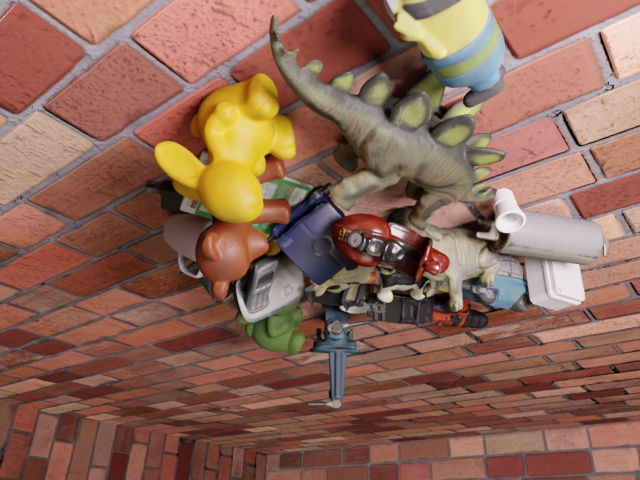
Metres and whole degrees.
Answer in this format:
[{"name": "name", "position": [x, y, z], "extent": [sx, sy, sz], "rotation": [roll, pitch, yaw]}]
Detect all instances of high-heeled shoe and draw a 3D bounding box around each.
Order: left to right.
[{"name": "high-heeled shoe", "position": [-0.175, 0.045, 1.041], "extent": [0.145, 0.086, 0.248], "rotation": [-34, 164, 2]}]

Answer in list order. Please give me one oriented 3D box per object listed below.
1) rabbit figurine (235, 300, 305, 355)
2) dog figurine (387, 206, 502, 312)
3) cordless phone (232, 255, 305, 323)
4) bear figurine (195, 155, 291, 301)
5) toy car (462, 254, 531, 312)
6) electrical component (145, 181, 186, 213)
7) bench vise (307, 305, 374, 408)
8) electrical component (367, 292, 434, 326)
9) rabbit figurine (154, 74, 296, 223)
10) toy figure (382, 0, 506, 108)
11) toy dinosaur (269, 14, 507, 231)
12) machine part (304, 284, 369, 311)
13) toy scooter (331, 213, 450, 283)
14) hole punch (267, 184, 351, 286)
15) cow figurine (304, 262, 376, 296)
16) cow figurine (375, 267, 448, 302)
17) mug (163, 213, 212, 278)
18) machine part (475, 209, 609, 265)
[{"name": "rabbit figurine", "position": [-0.100, 0.153, 1.189], "extent": [0.159, 0.121, 0.170], "rotation": [12, 131, -5]}, {"name": "dog figurine", "position": [0.211, -0.002, 0.903], "extent": [0.121, 0.172, 0.190], "rotation": [13, 141, 55]}, {"name": "cordless phone", "position": [-0.084, 0.063, 0.985], "extent": [0.146, 0.089, 0.184], "rotation": [-24, 159, -29]}, {"name": "bear figurine", "position": [-0.101, -0.021, 0.727], "extent": [0.132, 0.196, 0.120], "rotation": [-9, 127, -4]}, {"name": "toy car", "position": [0.320, 0.072, 0.997], "extent": [0.161, 0.103, 0.109], "rotation": [16, 176, -33]}, {"name": "electrical component", "position": [-0.233, -0.067, 0.863], "extent": [0.094, 0.021, 0.063], "rotation": [9, 150, -14]}, {"name": "bench vise", "position": [0.039, 0.261, 1.232], "extent": [0.129, 0.240, 0.223], "rotation": [4, 166, -11]}, {"name": "electrical component", "position": [0.174, 0.141, 1.123], "extent": [0.115, 0.058, 0.134], "rotation": [7, -179, 29]}, {"name": "rabbit figurine", "position": [-0.113, -0.099, 0.650], "extent": [0.162, 0.173, 0.121], "rotation": [-5, 154, 3]}, {"name": "toy figure", "position": [0.131, -0.214, 0.528], "extent": [0.089, 0.082, 0.180], "rotation": [-37, 128, 22]}, {"name": "toy dinosaur", "position": [0.100, -0.123, 0.673], "extent": [0.471, 0.105, 0.198], "rotation": [14, 142, -38]}, {"name": "machine part", "position": [0.035, 0.105, 1.099], "extent": [0.139, 0.084, 0.039], "rotation": [-6, 145, 32]}, {"name": "toy scooter", "position": [0.107, 0.016, 0.764], "extent": [0.184, 0.075, 0.135], "rotation": [17, -172, -6]}, {"name": "hole punch", "position": [-0.002, -0.003, 0.854], "extent": [0.142, 0.092, 0.115], "rotation": [-38, 142, 9]}, {"name": "cow figurine", "position": [0.041, 0.047, 0.989], "extent": [0.127, 0.085, 0.194], "rotation": [1, 154, -12]}, {"name": "cow figurine", "position": [0.188, 0.065, 1.025], "extent": [0.167, 0.068, 0.098], "rotation": [-4, 148, -6]}, {"name": "mug", "position": [-0.211, 0.003, 0.897], "extent": [0.107, 0.109, 0.081], "rotation": [19, -166, 35]}, {"name": "machine part", "position": [0.370, -0.007, 0.884], "extent": [0.243, 0.079, 0.079], "rotation": [7, 150, -10]}]
